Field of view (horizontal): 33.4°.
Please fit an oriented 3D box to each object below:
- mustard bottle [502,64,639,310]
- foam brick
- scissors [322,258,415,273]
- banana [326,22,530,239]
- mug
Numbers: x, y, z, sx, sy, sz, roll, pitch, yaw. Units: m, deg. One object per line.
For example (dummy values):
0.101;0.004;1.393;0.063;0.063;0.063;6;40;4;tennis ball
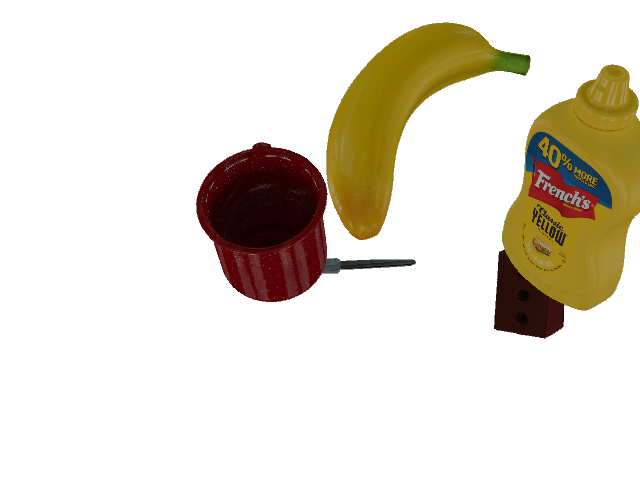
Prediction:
0.186;-0.043;0.758;0.058;0.192;0.096;-25;53;-26;mustard bottle
0.197;0.046;0.998;0.053;0.078;0.051;8;15;30;foam brick
0.003;0.035;1.168;0.202;0.016;0.096;3;23;5;scissors
0.048;-0.074;0.582;0.070;0.037;0.197;26;48;21;banana
-0.040;-0.018;0.789;0.093;0.117;0.081;-8;-34;1;mug
